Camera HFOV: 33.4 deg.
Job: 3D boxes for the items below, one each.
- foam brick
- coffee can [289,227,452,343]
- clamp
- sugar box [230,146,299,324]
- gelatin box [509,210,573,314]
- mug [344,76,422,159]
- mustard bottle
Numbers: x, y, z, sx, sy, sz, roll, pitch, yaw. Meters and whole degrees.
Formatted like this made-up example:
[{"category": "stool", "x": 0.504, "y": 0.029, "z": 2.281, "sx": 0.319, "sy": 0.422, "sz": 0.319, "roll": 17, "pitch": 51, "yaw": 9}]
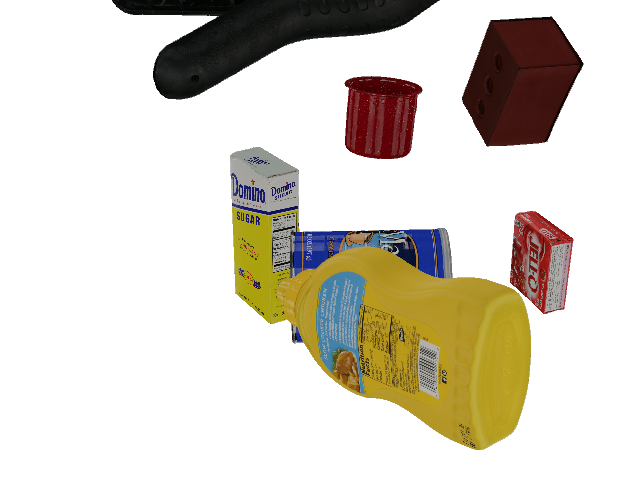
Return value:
[{"category": "foam brick", "x": 0.141, "y": -0.112, "z": 0.757, "sx": 0.051, "sy": 0.053, "sz": 0.078, "roll": -8, "pitch": -38, "yaw": -18}, {"category": "coffee can", "x": 0.044, "y": 0.041, "z": 0.965, "sx": 0.140, "sy": 0.103, "sz": 0.103, "roll": -1, "pitch": 0, "yaw": 1}, {"category": "clamp", "x": -0.013, "y": -0.111, "z": 0.504, "sx": 0.171, "sy": 0.039, "sz": 0.120, "roll": -12, "pitch": 43, "yaw": -5}, {"category": "sugar box", "x": -0.062, "y": -0.006, "z": 1.184, "sx": 0.048, "sy": 0.176, "sz": 0.093, "roll": -16, "pitch": 28, "yaw": -27}, {"category": "gelatin box", "x": 0.236, "y": 0.023, "z": 1.151, "sx": 0.030, "sy": 0.089, "sz": 0.073, "roll": -11, "pitch": 30, "yaw": -18}, {"category": "mug", "x": 0.079, "y": -0.150, "z": 1.295, "sx": 0.093, "sy": 0.081, "sz": 0.117, "roll": 19, "pitch": 26, "yaw": 32}, {"category": "mustard bottle", "x": 0.040, "y": 0.055, "z": 0.674, "sx": 0.058, "sy": 0.096, "sz": 0.192, "roll": -18, "pitch": 25, "yaw": -40}]
